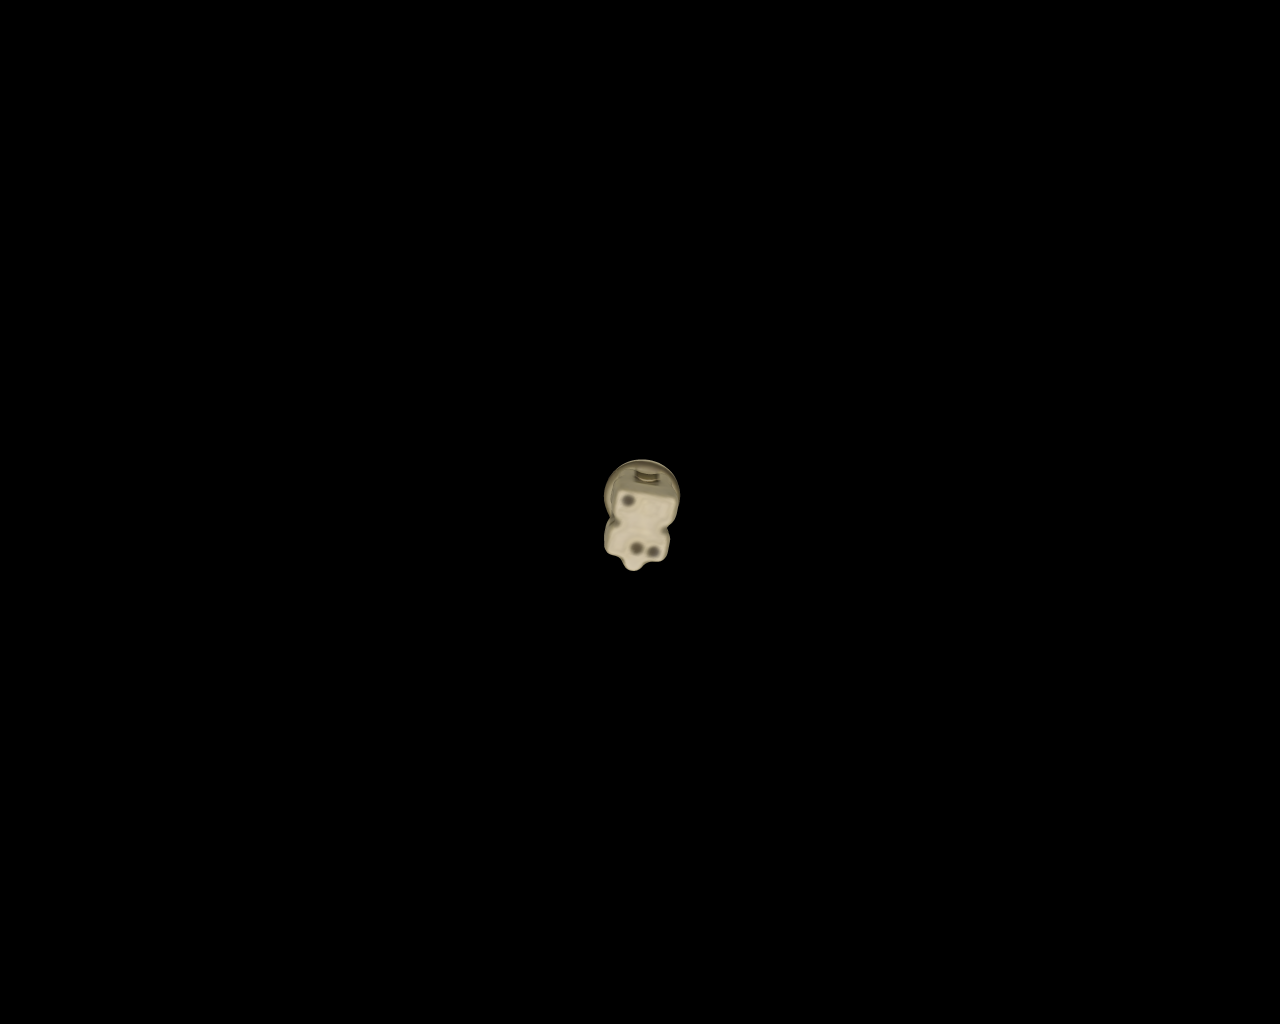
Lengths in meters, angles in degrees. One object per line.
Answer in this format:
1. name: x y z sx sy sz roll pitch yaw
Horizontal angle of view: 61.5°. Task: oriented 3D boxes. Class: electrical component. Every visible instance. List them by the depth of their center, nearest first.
1. electrical component: 0.001 -0.003 0.650 0.048 0.066 0.055 11 24 -5
